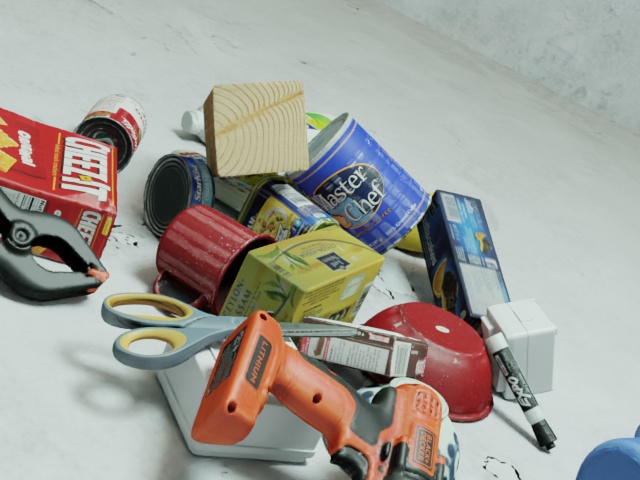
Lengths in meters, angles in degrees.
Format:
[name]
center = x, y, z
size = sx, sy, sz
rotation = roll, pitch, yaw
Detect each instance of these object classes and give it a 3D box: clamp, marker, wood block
[clamp]
center = -0.261, 0.008, 0.881
size = 0.171, 0.039, 0.120
rotation = 33, 59, -13
[marker]
center = 0.196, 0.148, 1.038
size = 0.020, 0.020, 0.121
rotation = -8, 68, -55
[wood block]
center = -0.073, -0.113, 1.127
size = 0.090, 0.090, 0.206
rotation = -4, 4, -8

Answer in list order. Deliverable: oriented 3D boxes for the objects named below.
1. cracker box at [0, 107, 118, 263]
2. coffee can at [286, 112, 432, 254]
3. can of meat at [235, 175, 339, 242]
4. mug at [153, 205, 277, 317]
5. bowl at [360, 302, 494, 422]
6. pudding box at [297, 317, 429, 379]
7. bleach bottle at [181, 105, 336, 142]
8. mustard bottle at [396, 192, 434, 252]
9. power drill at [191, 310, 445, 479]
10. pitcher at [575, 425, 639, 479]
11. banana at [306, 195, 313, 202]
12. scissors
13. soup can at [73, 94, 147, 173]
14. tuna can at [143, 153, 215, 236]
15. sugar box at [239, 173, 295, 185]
[cracker box]
center = -0.299, -0.066, 0.996
size = 0.213, 0.072, 0.164
rotation = 18, 23, -19
[coffee can]
center = 0.045, -0.064, 1.240
size = 0.140, 0.103, 0.102
rotation = 44, 18, -12
[can of meat]
center = -0.040, -0.002, 1.089
size = 0.084, 0.102, 0.057
rotation = 38, 22, 25
[mug]
center = -0.106, 0.026, 0.990
size = 0.082, 0.093, 0.117
rotation = 30, 58, 26
[bowl]
center = 0.110, 0.109, 1.057
size = 0.162, 0.055, 0.162
rotation = 21, 22, -9
[pudding box]
center = 0.040, 0.097, 0.954
size = 0.090, 0.039, 0.113
rotation = 10, -6, 21
[bleach bottle]
center = -0.071, -0.143, 1.445
size = 0.250, 0.068, 0.103
rotation = 3, 28, -40
[mustard bottle]
center = 0.130, -0.023, 1.383
size = 0.191, 0.058, 0.096
rotation = -2, 41, -50
[power drill]
center = 0.004, 0.148, 0.758
size = 0.187, 0.057, 0.184
rotation = 33, 39, -16
[pitcher]
center = 0.340, 0.224, 0.942
size = 0.242, 0.145, 0.149
rotation = 8, -6, -30
[banana]
center = 0.023, -0.047, 1.351
size = 0.070, 0.037, 0.197
rotation = 34, 23, 26
[scissors]
center = -0.071, 0.077, 0.816
size = 0.201, 0.016, 0.096
rotation = 11, 29, -1
[soup can]
center = -0.235, -0.120, 1.199
size = 0.068, 0.068, 0.102
rotation = 22, 21, -8
[tuna can]
center = -0.145, -0.044, 1.095
size = 0.033, 0.086, 0.086
rotation = 8, 27, -41
[sugar box]
center = -0.041, -0.093, 1.335
size = 0.093, 0.048, 0.175
rotation = 3, 5, 35
